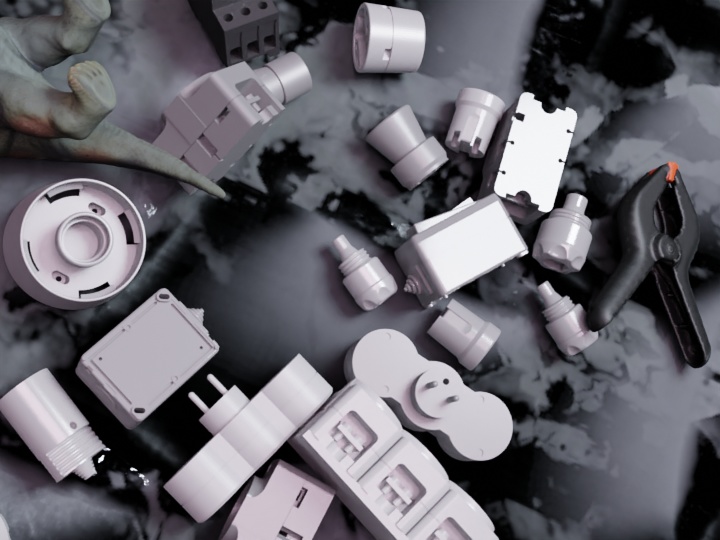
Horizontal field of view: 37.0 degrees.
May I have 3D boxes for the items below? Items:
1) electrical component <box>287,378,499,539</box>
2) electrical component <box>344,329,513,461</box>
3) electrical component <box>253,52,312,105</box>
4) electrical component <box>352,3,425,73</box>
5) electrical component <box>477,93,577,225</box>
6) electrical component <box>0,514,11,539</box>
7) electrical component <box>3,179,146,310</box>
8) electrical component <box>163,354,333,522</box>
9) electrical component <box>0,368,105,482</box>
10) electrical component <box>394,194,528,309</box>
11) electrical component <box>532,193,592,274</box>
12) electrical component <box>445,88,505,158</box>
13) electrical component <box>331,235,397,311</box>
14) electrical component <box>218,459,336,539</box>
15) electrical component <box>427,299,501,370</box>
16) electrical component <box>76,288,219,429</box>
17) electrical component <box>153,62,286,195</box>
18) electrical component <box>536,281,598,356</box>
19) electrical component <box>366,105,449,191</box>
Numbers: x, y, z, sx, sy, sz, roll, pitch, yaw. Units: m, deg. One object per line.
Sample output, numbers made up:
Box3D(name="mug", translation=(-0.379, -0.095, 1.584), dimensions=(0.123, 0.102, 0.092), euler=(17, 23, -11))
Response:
Box3D(name="electrical component", translation=(0.024, 0.156, 0.787), dimensions=(0.062, 0.089, 0.150), euler=(-42, 90, -16))
Box3D(name="electrical component", translation=(0.055, 0.094, 0.814), dimensions=(0.138, 0.074, 0.052), euler=(34, 75, -4))
Box3D(name="electrical component", translation=(-0.071, -0.145, 0.851), dimensions=(0.065, 0.044, 0.044), euler=(-31, 87, -20))
Box3D(name="electrical component", translation=(0.023, -0.186, 0.872), dimensions=(0.047, 0.055, 0.055), euler=(1, 79, -15))
Box3D(name="electrical component", translation=(0.134, -0.088, 0.874), dimensions=(0.050, 0.056, 0.089), euler=(19, 76, -8))
Box3D(name="electrical component", translation=(-0.280, 0.192, 0.738), dimensions=(0.080, 0.051, 0.080), euler=(2, 79, -11))
Box3D(name="electrical component", translation=(-0.210, -0.020, 0.799), dimensions=(0.099, 0.064, 0.099), euler=(2, 85, -24))
Box3D(name="electrical component", translation=(-0.093, 0.110, 0.791), dimensions=(0.073, 0.052, 0.138), euler=(46, 74, 0))
Box3D(name="electrical component", translation=(-0.217, 0.115, 0.769), dimensions=(0.043, 0.043, 0.081), euler=(-38, 89, -16))
Box3D(name="electrical component", translation=(0.071, -0.015, 0.844), dimensions=(0.096, 0.062, 0.061), euler=(-28, 86, -15))
Box3D(name="electrical component", translation=(0.169, -0.032, 0.878), dimensions=(0.043, 0.043, 0.062), euler=(23, 74, -7))
Box3D(name="electrical component", translation=(0.093, -0.120, 0.881), dimensions=(0.040, 0.040, 0.046), euler=(21, 81, -7))
Box3D(name="electrical component", translation=(0.000, 0.000, 0.841), dimensions=(0.035, 0.035, 0.061), euler=(-35, 85, -16))
Box3D(name="electrical component", translation=(-0.066, 0.187, 0.783), dimensions=(0.056, 0.050, 0.089), euler=(30, 74, -5))
Box3D(name="electrical component", translation=(0.081, 0.050, 0.847), dimensions=(0.046, 0.040, 0.040), euler=(37, 74, 4))
Box3D(name="electrical component", translation=(-0.152, 0.062, 0.788), dimensions=(0.061, 0.061, 0.096), euler=(48, 65, -1))
Box3D(name="electrical component", translation=(-0.110, -0.109, 0.808), dimensions=(0.055, 0.089, 0.050), euler=(49, 33, 1))
Box3D(name="electrical component", translation=(0.164, 0.037, 0.868), dimensions=(0.035, 0.035, 0.061), euler=(-32, 85, -16))
Box3D(name="electrical component", translation=(0.038, -0.098, 0.862), dimensions=(0.045, 0.045, 0.055), euler=(-38, 89, -16))
